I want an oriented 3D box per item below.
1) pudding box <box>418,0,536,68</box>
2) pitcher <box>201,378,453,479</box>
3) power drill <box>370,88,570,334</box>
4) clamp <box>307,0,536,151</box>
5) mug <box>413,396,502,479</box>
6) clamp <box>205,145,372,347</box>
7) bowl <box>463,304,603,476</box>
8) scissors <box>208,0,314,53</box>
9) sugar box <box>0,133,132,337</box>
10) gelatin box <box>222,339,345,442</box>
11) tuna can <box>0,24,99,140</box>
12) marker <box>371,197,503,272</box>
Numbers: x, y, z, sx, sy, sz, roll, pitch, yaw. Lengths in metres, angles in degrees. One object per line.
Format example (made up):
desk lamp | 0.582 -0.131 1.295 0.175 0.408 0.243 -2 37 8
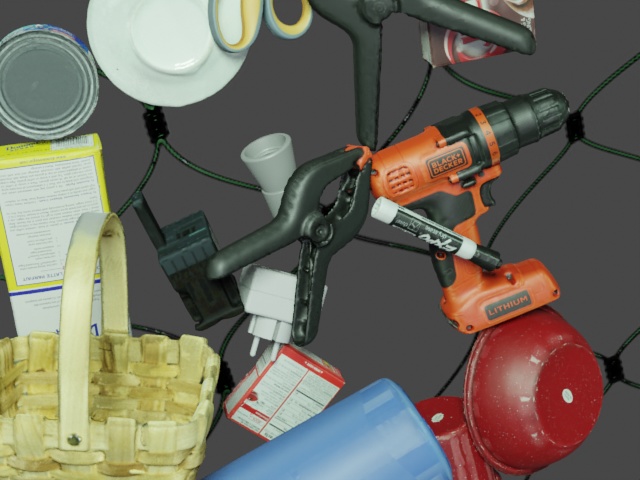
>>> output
pudding box | 0.124 -0.204 0.868 0.090 0.039 0.113 -13 112 -6
pitcher | -0.010 0.229 0.880 0.242 0.145 0.149 -31 107 -6
power drill | 0.148 -0.025 0.932 0.184 0.057 0.187 -22 110 0
clamp | 0.059 -0.187 0.832 0.165 0.036 0.210 -24 113 19
mug | 0.103 0.201 0.990 0.117 0.093 0.081 -15 108 2
clamp | -0.006 0.001 0.876 0.171 0.039 0.120 -48 127 -13
bowl | 0.205 0.137 0.966 0.161 0.055 0.162 0 90 -35
scissors | -0.037 -0.243 0.830 0.096 0.016 0.202 8 100 -28
sugar box | -0.212 0.007 0.871 0.093 0.048 0.176 -8 115 -9
gelatin box | -0.033 0.139 0.967 0.073 0.030 0.089 34 100 -23
tuna can | -0.215 -0.123 0.827 0.086 0.034 0.086 -4 111 -11
marker | 0.099 -0.003 0.891 0.121 0.020 0.020 24 103 -14
